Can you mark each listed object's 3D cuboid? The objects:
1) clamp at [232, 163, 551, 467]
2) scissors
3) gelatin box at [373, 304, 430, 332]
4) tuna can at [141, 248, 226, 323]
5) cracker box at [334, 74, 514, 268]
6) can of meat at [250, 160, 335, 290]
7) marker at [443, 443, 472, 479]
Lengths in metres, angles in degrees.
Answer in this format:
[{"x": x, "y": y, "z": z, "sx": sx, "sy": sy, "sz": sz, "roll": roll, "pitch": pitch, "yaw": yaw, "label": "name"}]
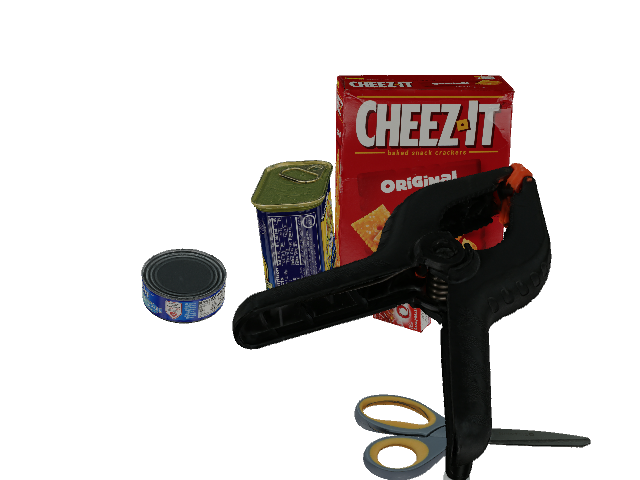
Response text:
[{"x": 0.059, "y": 0.025, "z": 0.476, "sx": 0.120, "sy": 0.039, "sz": 0.171, "roll": 38, "pitch": 56, "yaw": 24, "label": "clamp"}, {"x": 0.123, "y": 0.177, "z": 0.902, "sx": 0.202, "sy": 0.016, "sz": 0.096, "roll": 13, "pitch": 40, "yaw": 11, "label": "scissors"}, {"x": 0.101, "y": 0.065, "z": 1.350, "sx": 0.073, "sy": 0.089, "sz": 0.030, "roll": 15, "pitch": 33, "yaw": 33, "label": "gelatin box"}, {"x": -0.139, "y": 0.046, "z": 1.088, "sx": 0.086, "sy": 0.034, "sz": 0.086, "roll": 4, "pitch": 35, "yaw": -3, "label": "tuna can"}, {"x": 0.097, "y": -0.050, "z": 1.041, "sx": 0.164, "sy": 0.214, "sz": 0.072, "roll": -1, "pitch": 21, "yaw": -5, "label": "cracker box"}, {"x": -0.018, "y": -0.009, "z": 0.858, "sx": 0.057, "sy": 0.084, "sz": 0.102, "roll": -3, "pitch": 23, "yaw": 7, "label": "can of meat"}, {"x": 0.088, "y": 0.176, "z": 0.707, "sx": 0.020, "sy": 0.121, "sz": 0.020, "roll": 1, "pitch": 36, "yaw": -1, "label": "marker"}]
